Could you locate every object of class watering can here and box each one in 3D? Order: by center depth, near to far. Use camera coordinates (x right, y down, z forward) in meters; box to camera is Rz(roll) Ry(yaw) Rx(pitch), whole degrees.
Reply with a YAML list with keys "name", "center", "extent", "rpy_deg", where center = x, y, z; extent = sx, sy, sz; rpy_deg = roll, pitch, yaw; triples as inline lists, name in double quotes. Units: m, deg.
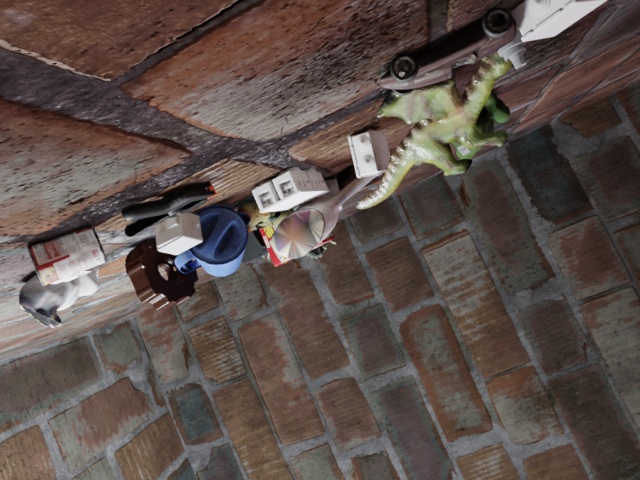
- name: "watering can"
  center: [0.004, -0.066, 1.302]
  extent: [0.343, 0.104, 0.227]
  rpy_deg: [-41, -179, 22]

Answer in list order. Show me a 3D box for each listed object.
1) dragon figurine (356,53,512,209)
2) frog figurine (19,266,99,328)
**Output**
- name: "dragon figurine"
  center: [0.184, -0.205, 0.930]
  extent: [0.407, 0.125, 0.239]
  rpy_deg: [-35, 140, 17]
- name: "frog figurine"
  center: [-0.537, 0.094, 1.077]
  extent: [0.135, 0.122, 0.163]
  rpy_deg: [-45, -164, 56]
